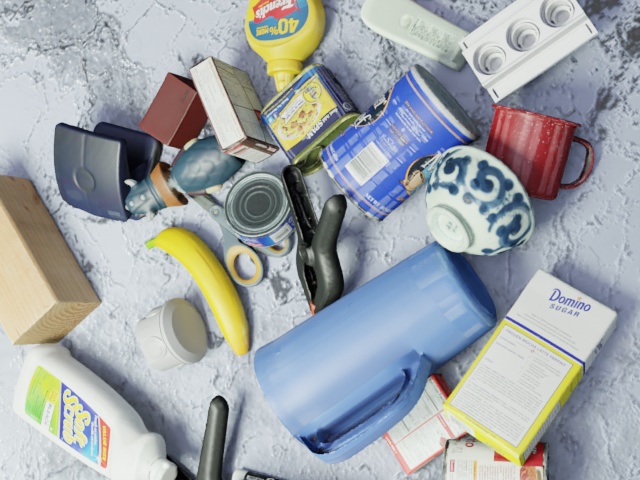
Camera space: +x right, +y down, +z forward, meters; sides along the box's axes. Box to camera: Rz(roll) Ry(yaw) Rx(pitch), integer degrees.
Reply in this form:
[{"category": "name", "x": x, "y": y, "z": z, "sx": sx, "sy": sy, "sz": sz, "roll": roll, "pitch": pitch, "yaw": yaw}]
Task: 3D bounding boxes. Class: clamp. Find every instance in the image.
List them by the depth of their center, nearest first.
[{"category": "clamp", "x": -0.008, "y": 0.001, "z": 1.176, "sx": 0.120, "sy": 0.039, "sz": 0.171, "roll": -129, "pitch": 34, "yaw": -51}, {"category": "clamp", "x": -0.149, "y": 0.297, "z": 1.252, "sx": 0.165, "sy": 0.036, "sz": 0.210, "roll": -18, "pitch": 83, "yaw": 37}]

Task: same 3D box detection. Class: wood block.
[{"category": "wood block", "x": -0.381, "y": 0.024, "z": 1.361, "sx": 0.091, "sy": 0.090, "sz": 0.206, "roll": -40, "pitch": 71, "yaw": 19}]

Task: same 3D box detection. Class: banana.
[{"category": "banana", "x": -0.137, "y": 0.047, "z": 1.269, "sx": 0.198, "sy": 0.037, "sz": 0.070, "roll": 49, "pitch": 143, "yaw": 23}]

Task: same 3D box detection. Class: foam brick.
[{"category": "foam brick", "x": -0.171, "y": -0.154, "z": 1.293, "sx": 0.053, "sy": 0.051, "sz": 0.078, "roll": 36, "pitch": 101, "yaw": 23}]

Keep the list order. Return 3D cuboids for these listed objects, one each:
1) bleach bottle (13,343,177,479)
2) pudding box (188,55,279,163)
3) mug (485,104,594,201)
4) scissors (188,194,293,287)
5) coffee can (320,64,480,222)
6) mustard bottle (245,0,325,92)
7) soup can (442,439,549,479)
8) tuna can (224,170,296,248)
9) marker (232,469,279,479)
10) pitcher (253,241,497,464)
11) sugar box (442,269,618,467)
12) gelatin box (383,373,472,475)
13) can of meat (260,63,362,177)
[{"category": "bleach bottle", "x": -0.264, "y": 0.219, "z": 1.280, "sx": 0.251, "sy": 0.068, "sz": 0.102, "roll": 24, "pitch": 99, "yaw": 34}, {"category": "pudding box", "x": -0.099, "y": -0.150, "z": 1.237, "sx": 0.039, "sy": 0.089, "sz": 0.113, "roll": -31, "pitch": 74, "yaw": 20}, {"category": "mug", "x": 0.221, "y": -0.086, "z": 1.085, "sx": 0.117, "sy": 0.093, "sz": 0.081, "roll": 12, "pitch": 98, "yaw": -10}, {"category": "scissors", "x": -0.123, "y": -0.012, "z": 1.277, "sx": 0.202, "sy": 0.016, "sz": 0.096, "roll": 22, "pitch": 92, "yaw": 25}, {"category": "coffee can", "x": 0.084, "y": -0.103, "z": 1.137, "sx": 0.140, "sy": 0.102, "sz": 0.103, "roll": -41, "pitch": 70, "yaw": 17}, {"category": "mustard bottle", "x": -0.041, "y": -0.266, "z": 1.235, "sx": 0.096, "sy": 0.058, "sz": 0.191, "roll": -3, "pitch": 85, "yaw": 25}, {"category": "soup can", "x": 0.178, "y": 0.236, "z": 1.073, "sx": 0.102, "sy": 0.068, "sz": 0.068, "roll": 0, "pitch": 86, "yaw": 15}, {"category": "tuna can", "x": -0.067, "y": -0.036, "z": 1.230, "sx": 0.086, "sy": 0.033, "sz": 0.086, "roll": -6, "pitch": 68, "yaw": 16}, {"category": "marker", "x": -0.044, "y": 0.283, "z": 1.215, "sx": 0.121, "sy": 0.020, "sz": 0.020, "roll": 8, "pitch": 90, "yaw": 26}, {"category": "pitcher", "x": 0.062, "y": 0.115, "z": 1.114, "sx": 0.243, "sy": 0.144, "sz": 0.149, "roll": -36, "pitch": 82, "yaw": 16}, {"category": "sugar box", "x": 0.209, "y": 0.125, "z": 1.057, "sx": 0.093, "sy": 0.048, "sz": 0.176, "roll": 33, "pitch": 74, "yaw": 25}, {"category": "gelatin box", "x": 0.112, "y": 0.196, "z": 1.140, "sx": 0.089, "sy": 0.030, "sz": 0.073, "roll": -39, "pitch": 69, "yaw": 18}, {"category": "can of meat", "x": -0.009, "y": -0.137, "z": 1.211, "sx": 0.102, "sy": 0.057, "sz": 0.084, "roll": -40, "pitch": 69, "yaw": 17}]
